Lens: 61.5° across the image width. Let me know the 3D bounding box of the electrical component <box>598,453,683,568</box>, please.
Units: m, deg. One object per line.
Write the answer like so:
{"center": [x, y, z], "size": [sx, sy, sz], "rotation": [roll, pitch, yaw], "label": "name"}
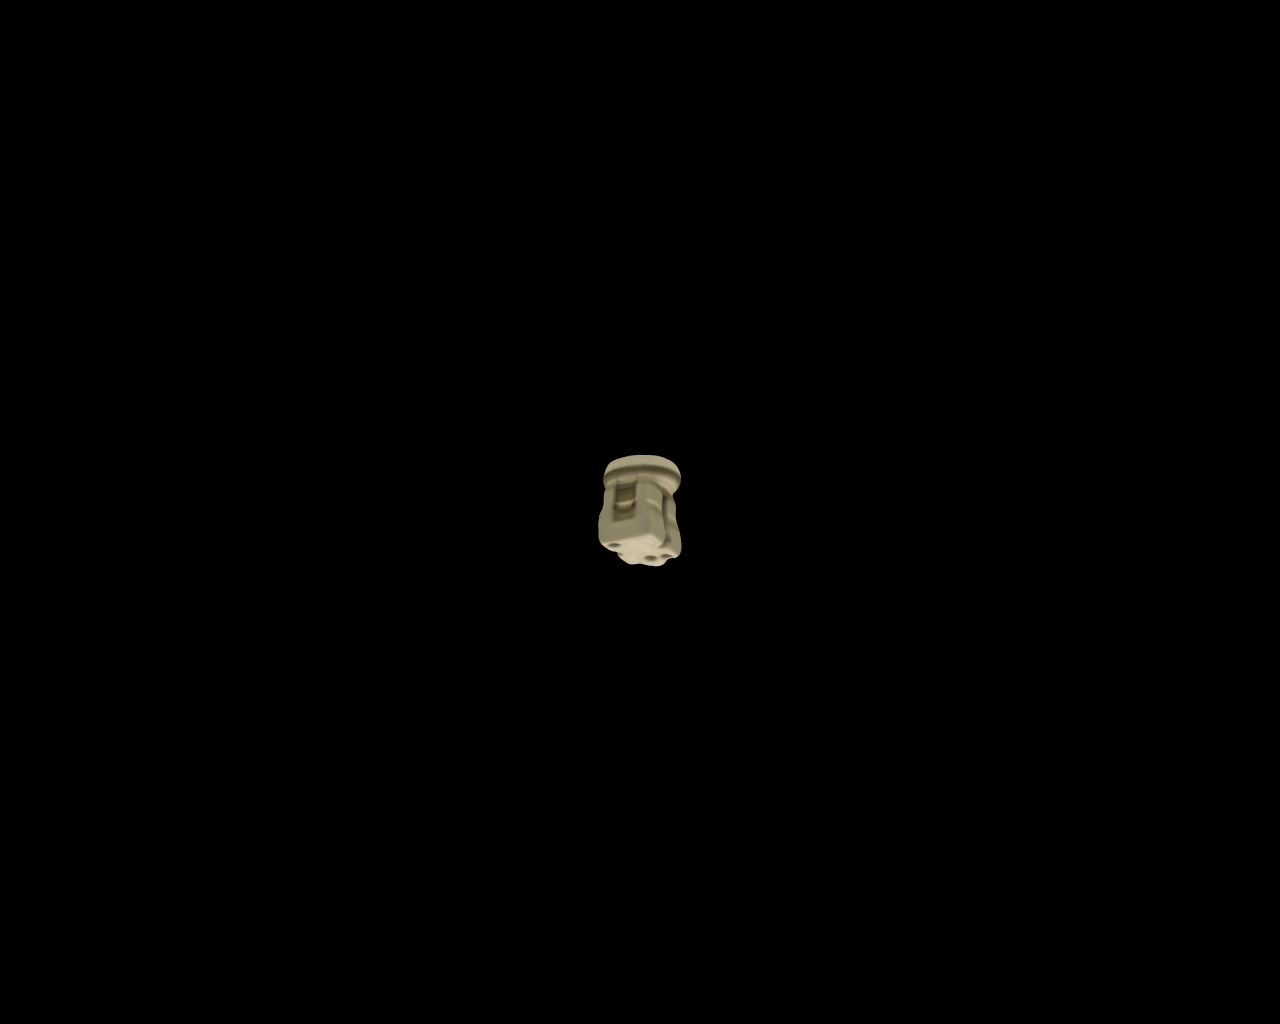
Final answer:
{"center": [0.001, -0.003, 0.650], "size": [0.048, 0.055, 0.066], "rotation": [-9, -24, 22], "label": "electrical component"}
